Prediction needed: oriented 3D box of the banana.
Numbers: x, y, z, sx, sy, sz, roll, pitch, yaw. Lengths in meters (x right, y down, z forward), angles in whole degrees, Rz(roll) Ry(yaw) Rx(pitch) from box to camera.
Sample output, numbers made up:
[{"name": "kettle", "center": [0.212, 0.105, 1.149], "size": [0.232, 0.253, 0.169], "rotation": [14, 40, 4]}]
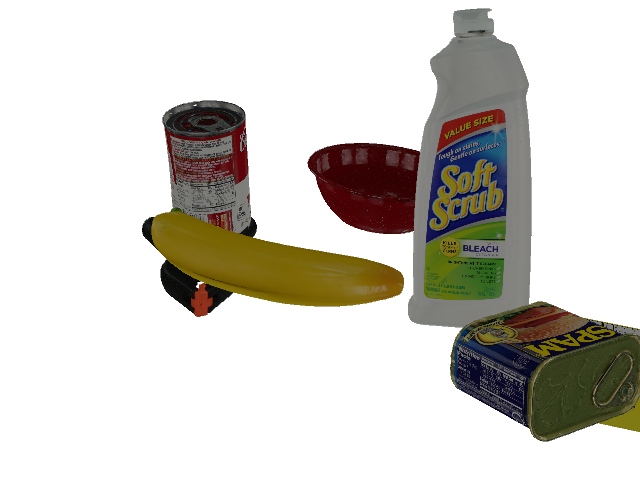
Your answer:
[{"name": "banana", "center": [-0.044, 0.009, 0.699], "size": [0.198, 0.037, 0.069], "rotation": [18, 35, 30]}]

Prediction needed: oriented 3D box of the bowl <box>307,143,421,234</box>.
[{"name": "bowl", "center": [0.065, -0.049, 1.104], "size": [0.162, 0.055, 0.162], "rotation": [5, 23, -2]}]

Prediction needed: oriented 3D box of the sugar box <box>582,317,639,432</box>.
[{"name": "sugar box", "center": [0.282, 0.129, 1.009], "size": [0.176, 0.093, 0.048], "rotation": [9, 22, 10]}]

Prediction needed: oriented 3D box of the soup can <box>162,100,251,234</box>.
[{"name": "soup can", "center": [-0.094, -0.057, 0.893], "size": [0.068, 0.102, 0.068], "rotation": [-1, 30, 1]}]

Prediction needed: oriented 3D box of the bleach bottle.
[{"name": "bleach bottle", "center": [0.118, -0.057, 0.859], "size": [0.103, 0.251, 0.068], "rotation": [2, 15, 20]}]

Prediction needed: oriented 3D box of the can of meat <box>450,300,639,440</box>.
[{"name": "can of meat", "center": [0.150, 0.083, 0.712], "size": [0.101, 0.057, 0.084], "rotation": [-12, 20, -30]}]

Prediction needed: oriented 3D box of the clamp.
[{"name": "clamp", "center": [-0.112, 0.018, 1.081], "size": [0.120, 0.039, 0.171], "rotation": [-11, 34, -11]}]
